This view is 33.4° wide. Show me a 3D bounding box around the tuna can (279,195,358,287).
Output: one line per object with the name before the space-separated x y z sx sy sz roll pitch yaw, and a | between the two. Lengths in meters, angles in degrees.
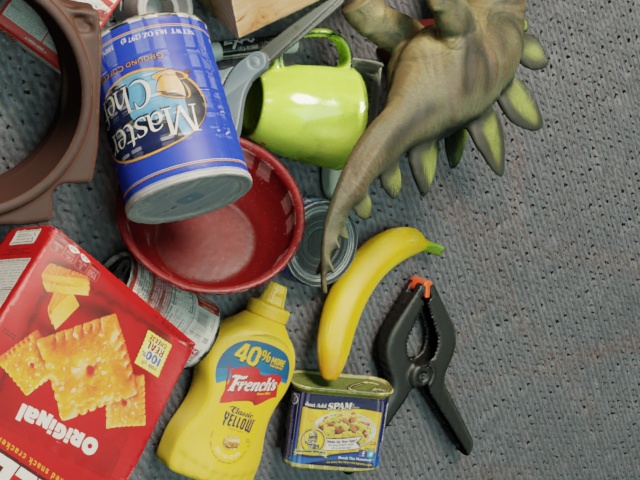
tuna can | -0.007 0.001 1.024 0.085 0.034 0.086 -7 102 -32

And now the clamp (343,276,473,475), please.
clamp | 0.090 0.144 1.111 0.164 0.036 0.210 -10 105 -29

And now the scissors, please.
scissors | -0.054 -0.131 0.914 0.202 0.016 0.096 -23 78 3

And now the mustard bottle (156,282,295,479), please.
mustard bottle | -0.074 0.130 0.990 0.096 0.058 0.191 25 85 -33

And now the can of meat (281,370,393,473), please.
can of meat | 0.015 0.177 1.043 0.102 0.057 0.084 6 99 -10

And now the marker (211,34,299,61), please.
marker | -0.075 -0.171 0.957 0.120 0.020 0.020 -13 106 -30

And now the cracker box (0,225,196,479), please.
cracker box | -0.203 0.121 0.782 0.164 0.072 0.213 47 54 -34

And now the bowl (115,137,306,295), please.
bowl | -0.096 -0.014 0.923 0.162 0.055 0.162 5 60 -9

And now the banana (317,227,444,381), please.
banana | 0.048 0.048 1.052 0.069 0.037 0.197 44 65 -1

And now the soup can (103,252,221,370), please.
soup can | -0.144 0.063 0.927 0.102 0.069 0.068 33 81 -33

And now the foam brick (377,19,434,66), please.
foam brick | 0.103 -0.171 1.051 0.053 0.051 0.078 -40 117 -20

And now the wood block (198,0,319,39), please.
wood block | -0.010 -0.268 0.909 0.205 0.090 0.091 -29 142 -17

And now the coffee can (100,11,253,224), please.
coffee can | -0.122 -0.096 0.855 0.102 0.103 0.140 -9 75 -31

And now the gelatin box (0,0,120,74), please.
gelatin box | -0.211 -0.190 0.860 0.073 0.030 0.089 36 80 -30
